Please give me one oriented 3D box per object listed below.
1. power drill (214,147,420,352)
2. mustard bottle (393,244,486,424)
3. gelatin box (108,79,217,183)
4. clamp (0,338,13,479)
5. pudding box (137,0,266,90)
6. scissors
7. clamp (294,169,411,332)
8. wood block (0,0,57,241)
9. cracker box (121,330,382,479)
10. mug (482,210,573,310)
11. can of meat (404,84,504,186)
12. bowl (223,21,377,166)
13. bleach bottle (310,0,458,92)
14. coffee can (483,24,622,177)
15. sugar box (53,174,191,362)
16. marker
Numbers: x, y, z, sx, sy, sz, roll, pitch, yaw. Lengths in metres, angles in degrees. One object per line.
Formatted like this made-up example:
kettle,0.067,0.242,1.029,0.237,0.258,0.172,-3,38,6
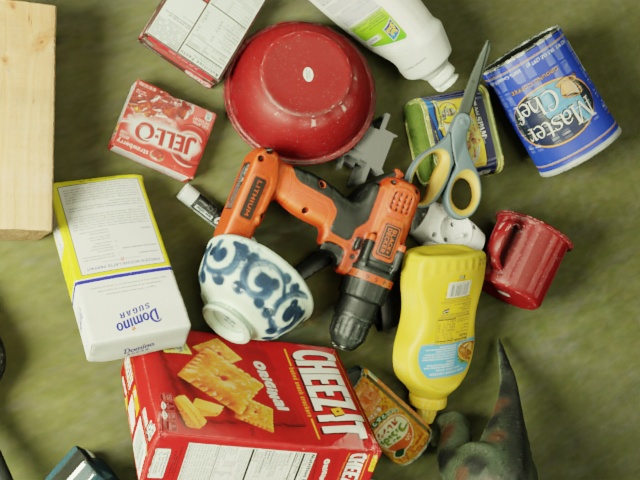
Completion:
power drill,-0.007,0.001,1.069,0.187,0.057,0.184,22,84,-16
mustard bottle,0.122,0.103,1.125,0.096,0.058,0.192,-6,107,-39
gelatin box,-0.156,-0.108,1.062,0.089,0.030,0.073,24,76,-19
clamp,-0.324,0.142,0.947,0.164,0.036,0.210,16,72,-6
pudding box,-0.119,-0.225,1.088,0.090,0.039,0.113,34,74,-17
scissors,0.161,-0.108,1.143,0.096,0.016,0.201,38,78,-16
clamp,0.056,0.009,1.136,0.120,0.039,0.171,38,76,-17
wood block,-0.293,-0.106,0.971,0.090,0.091,0.206,2,84,-23
cracker box,-0.068,0.159,0.996,0.213,0.164,0.072,9,118,-21
mug,0.215,0.020,1.167,0.081,0.093,0.117,-63,146,-11
can of meat,0.146,-0.114,1.178,0.083,0.058,0.102,-13,89,-22
bowl,-0.017,-0.160,1.090,0.162,0.055,0.162,2,77,-7
bleach bottle,0.049,-0.252,1.134,0.250,0.103,0.068,44,59,-17
coffee can,0.260,-0.156,1.206,0.102,0.103,0.140,-36,98,-22
sugar box,-0.189,0.023,0.987,0.093,0.048,0.176,-9,61,-23
marker,-0.093,-0.013,1.085,0.121,0.020,0.020,40,71,-14
